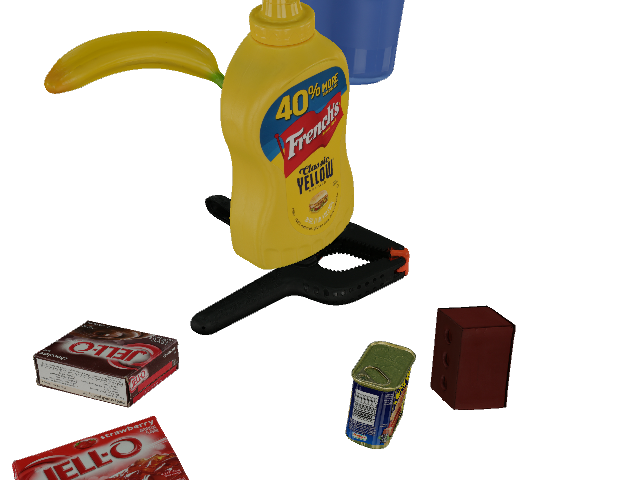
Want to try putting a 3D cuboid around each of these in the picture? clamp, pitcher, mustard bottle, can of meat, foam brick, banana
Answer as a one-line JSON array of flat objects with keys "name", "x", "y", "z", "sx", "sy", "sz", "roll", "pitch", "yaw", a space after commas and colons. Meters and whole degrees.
[{"name": "clamp", "x": -0.022, "y": 0.028, "z": 1.015, "sx": 0.210, "sy": 0.164, "sz": 0.036, "roll": 5, "pitch": -39, "yaw": 6}, {"name": "pitcher", "x": 0.024, "y": -0.255, "z": 0.882, "sx": 0.145, "sy": 0.243, "sz": 0.149, "roll": 8, "pitch": 19, "yaw": 10}, {"name": "mustard bottle", "x": -0.021, "y": -0.079, "z": 0.699, "sx": 0.096, "sy": 0.192, "sz": 0.058, "roll": -31, "pitch": 45, "yaw": -33}, {"name": "can of meat", "x": 0.067, "y": 0.177, "z": 1.219, "sx": 0.057, "sy": 0.084, "sz": 0.102, "roll": 14, "pitch": 24, "yaw": 14}, {"name": "foam brick", "x": 0.131, "y": 0.101, "z": 0.925, "sx": 0.051, "sy": 0.078, "sz": 0.053, "roll": -3, "pitch": 17, "yaw": -19}, {"name": "banana", "x": -0.181, "y": -0.177, "z": 1.054, "sx": 0.197, "sy": 0.070, "sz": 0.037, "roll": -7, "pitch": -39, "yaw": -30}]

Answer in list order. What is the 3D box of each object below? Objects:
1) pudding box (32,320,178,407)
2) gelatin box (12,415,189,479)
[{"name": "pudding box", "x": -0.210, "y": 0.120, "z": 1.051, "sx": 0.114, "sy": 0.039, "sz": 0.089, "roll": 7, "pitch": 20, "yaw": 24}, {"name": "gelatin box", "x": -0.124, "y": 0.141, "z": 0.608, "sx": 0.089, "sy": 0.030, "sz": 0.073, "roll": -15, "pitch": 28, "yaw": -19}]
